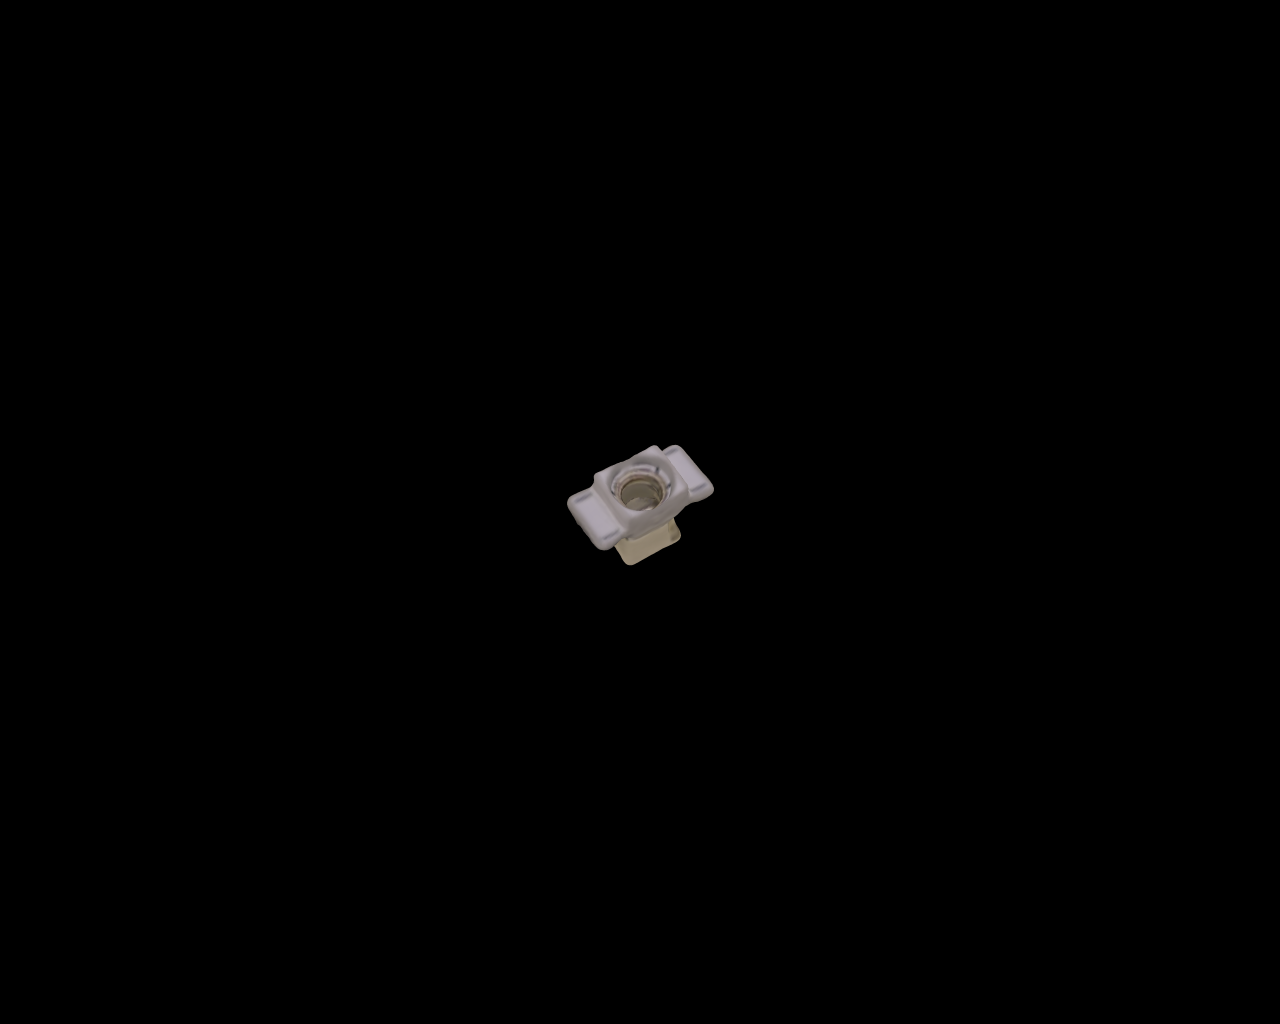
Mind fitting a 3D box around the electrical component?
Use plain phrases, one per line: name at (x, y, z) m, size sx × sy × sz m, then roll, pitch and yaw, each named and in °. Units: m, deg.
electrical component at (0.001, -0.003, 0.650) m, size 0.081 × 0.042 × 0.063 m, roll -26°, pitch -30°, yaw -16°
